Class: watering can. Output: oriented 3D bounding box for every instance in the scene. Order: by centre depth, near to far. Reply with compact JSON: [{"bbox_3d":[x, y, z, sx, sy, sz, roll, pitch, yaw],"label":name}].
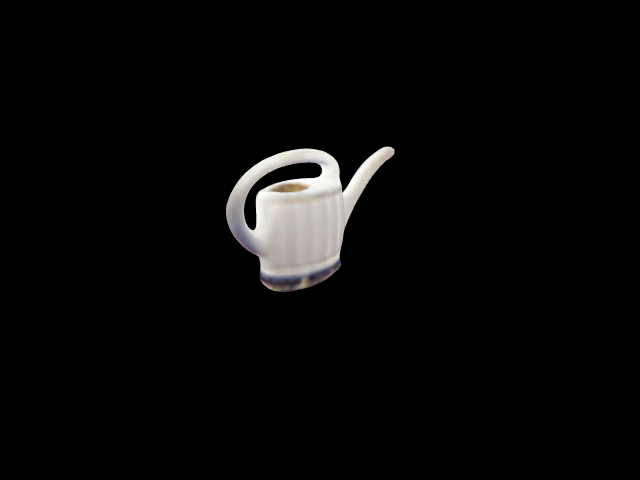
[{"bbox_3d":[0.003,-0.043,0.850,0.350,0.221,0.105,-16,24,-37],"label":"watering can"}]
